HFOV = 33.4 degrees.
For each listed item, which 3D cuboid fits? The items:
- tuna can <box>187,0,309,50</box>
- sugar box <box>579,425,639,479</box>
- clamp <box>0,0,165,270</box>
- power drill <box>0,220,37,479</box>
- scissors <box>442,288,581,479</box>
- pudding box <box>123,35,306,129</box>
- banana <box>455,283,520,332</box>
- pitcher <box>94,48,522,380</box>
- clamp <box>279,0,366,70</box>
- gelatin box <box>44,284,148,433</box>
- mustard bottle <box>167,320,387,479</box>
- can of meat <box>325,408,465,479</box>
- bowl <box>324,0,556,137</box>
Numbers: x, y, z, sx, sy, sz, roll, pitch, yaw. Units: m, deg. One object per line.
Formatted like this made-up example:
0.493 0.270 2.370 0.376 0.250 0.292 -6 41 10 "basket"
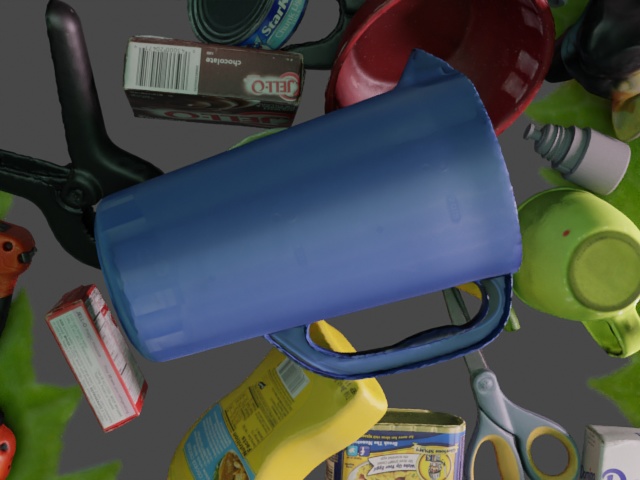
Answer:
-0.047 -0.163 0.702 0.033 0.086 0.086 14 97 -47 "tuna can"
0.236 0.229 0.789 0.093 0.048 0.176 4 97 -6 "sugar box"
-0.153 -0.047 0.700 0.209 0.036 0.165 41 121 -20 "clamp"
-0.282 0.066 0.724 0.184 0.057 0.188 16 98 -10 "power drill"
0.140 0.109 0.783 0.096 0.016 0.202 -6 97 -6 "scissors"
-0.069 -0.101 0.703 0.113 0.090 0.039 7 84 -4 "pudding box"
0.053 0.022 0.738 0.197 0.037 0.069 7 88 -11 "banana"
-0.004 0.001 0.656 0.243 0.149 0.145 -18 140 -1 "pitcher"
0.032 -0.165 0.732 0.171 0.039 0.120 -43 98 7 "clamp"
-0.151 0.078 0.726 0.030 0.073 0.089 -26 98 -2 "gelatin box"
-0.047 0.144 0.731 0.192 0.096 0.058 -43 131 6 "mustard bottle"
0.052 0.166 0.762 0.102 0.057 0.084 3 94 -6 "can of meat"
0.071 -0.123 0.708 0.162 0.055 0.162 -14 139 -13 "bowl"
